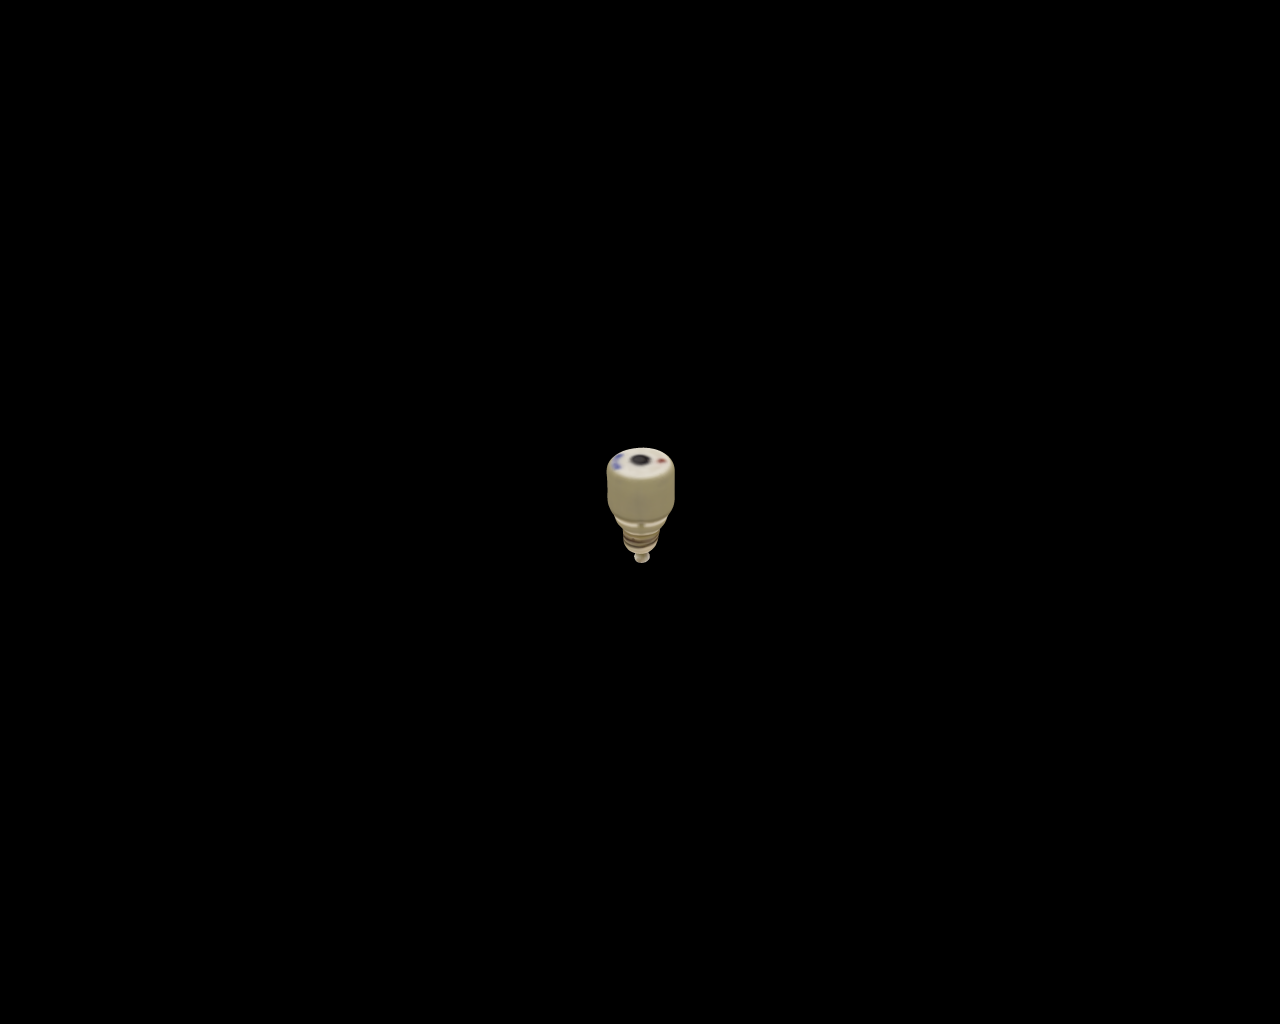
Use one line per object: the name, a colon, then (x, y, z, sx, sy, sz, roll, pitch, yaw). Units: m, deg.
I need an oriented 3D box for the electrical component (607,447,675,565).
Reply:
electrical component: (0.001, -0.003, 0.650, 0.040, 0.078, 0.040, 0, 34, 0)
